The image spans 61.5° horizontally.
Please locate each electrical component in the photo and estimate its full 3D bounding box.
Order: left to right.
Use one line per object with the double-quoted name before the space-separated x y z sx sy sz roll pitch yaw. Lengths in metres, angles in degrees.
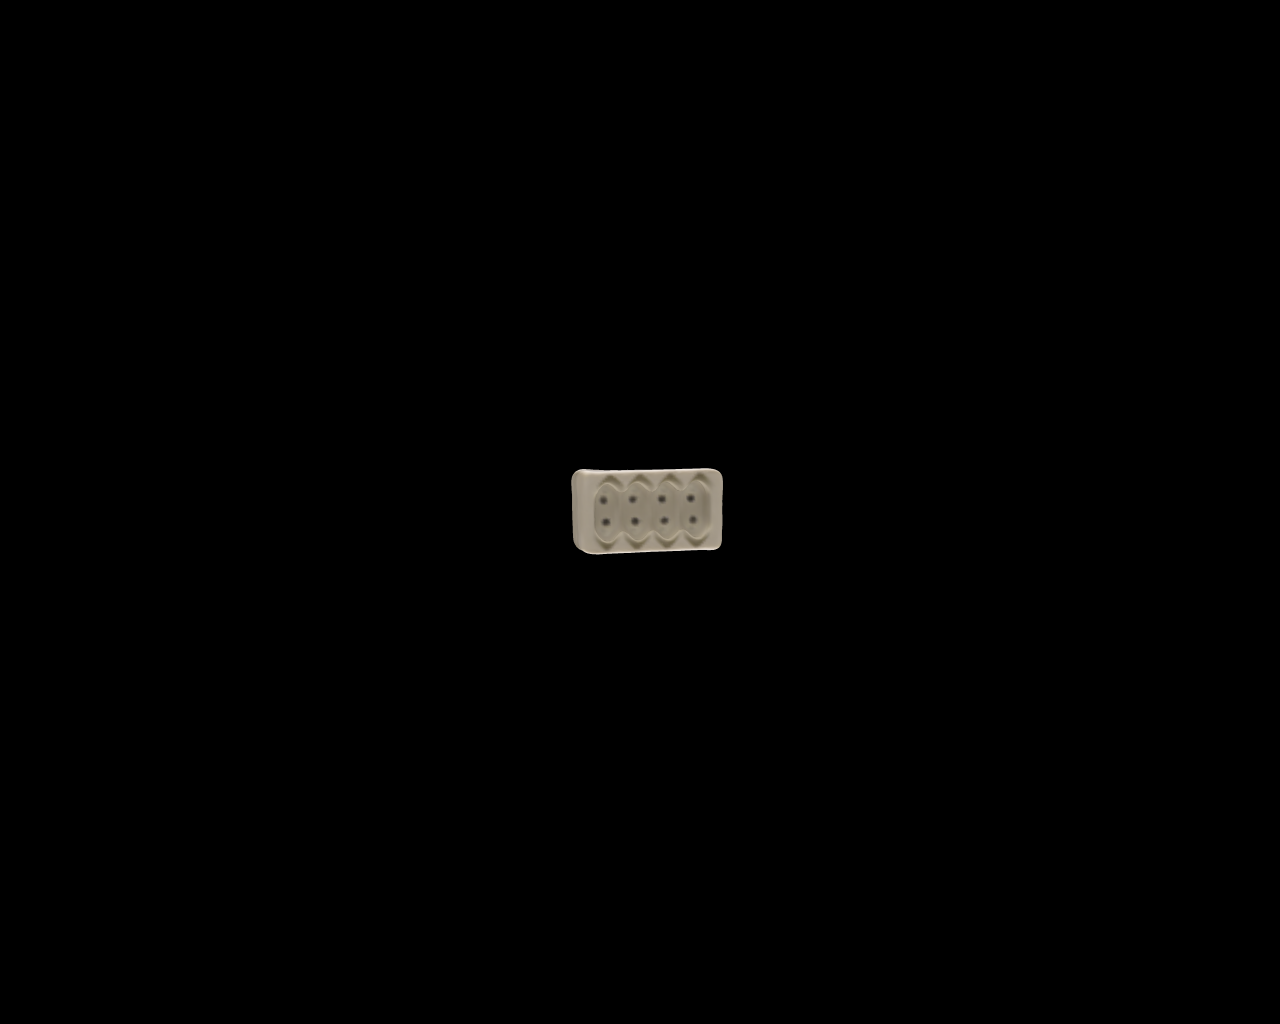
"electrical component" 0.001 -0.003 0.650 0.083 0.047 0.076 -1 4 -11
